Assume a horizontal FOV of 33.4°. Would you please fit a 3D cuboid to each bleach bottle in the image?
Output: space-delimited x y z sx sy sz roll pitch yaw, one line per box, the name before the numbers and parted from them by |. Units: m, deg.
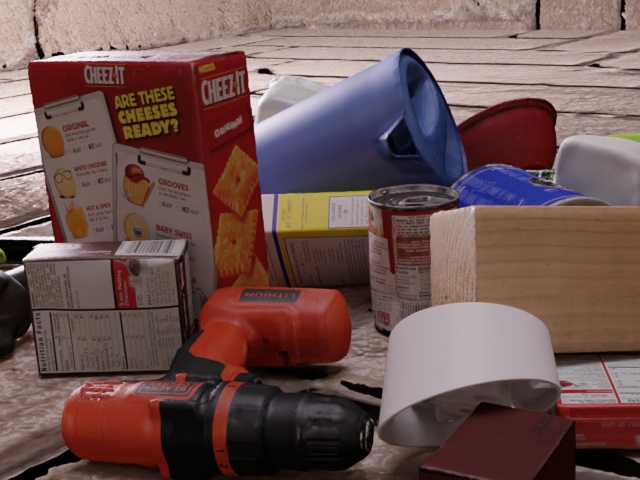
bleach bottle | 0.325 -0.066 0.903 0.250 0.068 0.103 -12 20 -30

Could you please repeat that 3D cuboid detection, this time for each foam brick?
foam brick | 0.088 0.120 0.516 0.053 0.051 0.078 7 19 30

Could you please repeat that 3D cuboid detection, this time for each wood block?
wood block | 0.183 0.024 0.690 0.206 0.090 0.091 0 -2 -11

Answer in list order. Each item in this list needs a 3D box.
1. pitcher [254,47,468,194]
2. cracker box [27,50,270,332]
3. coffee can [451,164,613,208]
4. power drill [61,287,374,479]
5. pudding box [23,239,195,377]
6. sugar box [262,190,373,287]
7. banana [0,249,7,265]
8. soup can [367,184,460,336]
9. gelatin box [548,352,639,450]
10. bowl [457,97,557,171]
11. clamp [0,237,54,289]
pitcher | 0.003 -0.065 0.950 0.243 0.145 0.149 -21 -36 23
cracker box | -0.126 -0.034 0.809 0.164 0.214 0.072 6 20 32
coffee can | 0.161 0.004 0.815 0.102 0.103 0.140 -8 16 -15
power drill | -0.040 0.084 0.660 0.185 0.057 0.187 1 16 17
pudding box | -0.147 0.048 0.754 0.113 0.090 0.039 -1 18 5
sugar box | -0.006 0.001 0.883 0.176 0.093 0.048 1 58 7
banana | -0.326 0.031 0.934 0.069 0.037 0.198 -27 17 -27
soup can | 0.071 0.015 0.795 0.068 0.102 0.068 -3 16 1
gelatin box | 0.171 0.094 0.628 0.073 0.030 0.089 -1 15 6
bowl | 0.177 -0.070 1.068 0.161 0.162 0.055 -12 62 -27
clamp | -0.216 0.016 0.981 0.209 0.036 0.165 -8 17 -12
